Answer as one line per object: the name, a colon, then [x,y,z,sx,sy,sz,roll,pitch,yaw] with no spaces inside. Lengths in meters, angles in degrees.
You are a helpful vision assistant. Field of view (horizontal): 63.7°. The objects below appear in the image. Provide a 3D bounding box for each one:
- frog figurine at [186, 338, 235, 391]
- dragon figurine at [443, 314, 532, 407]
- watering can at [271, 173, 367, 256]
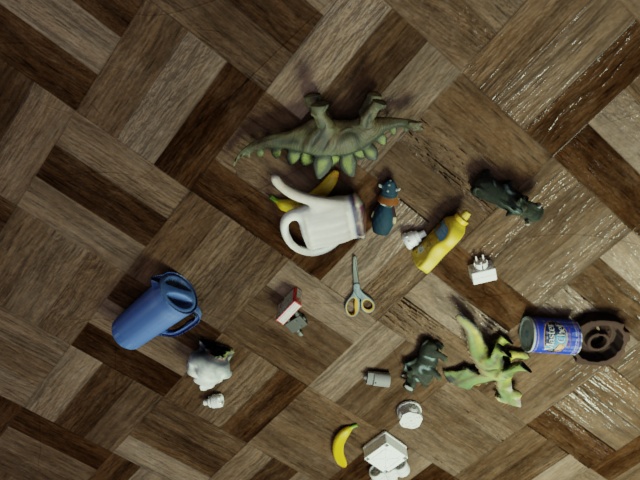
frog figurine: [-0.338,0.396,1.550,0.137,0.124,0.158,16,105,-29]
dragon figurine: [0.481,0.380,1.553,0.408,0.125,0.239,36,119,-15]
watering can: [0.004,-0.065,1.287,0.224,0.106,0.340,-14,145,0]
